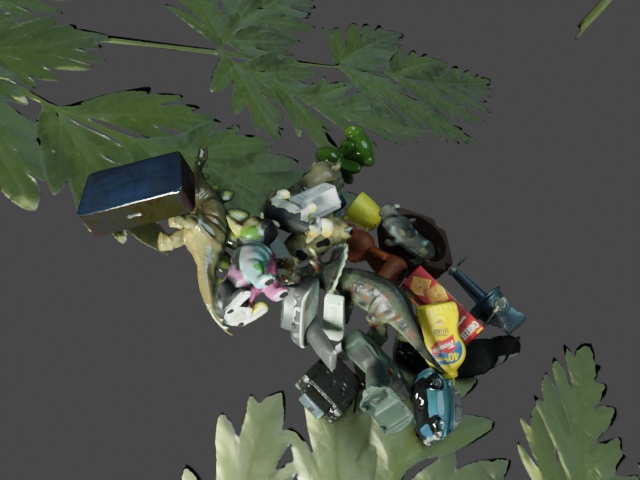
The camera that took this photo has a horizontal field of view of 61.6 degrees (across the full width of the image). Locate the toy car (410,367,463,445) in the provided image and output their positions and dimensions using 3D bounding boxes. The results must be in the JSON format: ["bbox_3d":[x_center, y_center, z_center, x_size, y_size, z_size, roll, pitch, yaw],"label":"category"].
[{"bbox_3d":[0.269,0.372,1.201,0.103,0.109,0.162,11,50,-15],"label":"toy car"}]

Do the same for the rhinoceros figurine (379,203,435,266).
[{"bbox_3d":[0.230,-0.019,1.431,0.190,0.073,0.112,46,45,11],"label":"rhinoceros figurine"}]

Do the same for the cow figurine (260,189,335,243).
[{"bbox_3d":[-0.052,-0.045,1.264,0.167,0.068,0.098,27,46,16],"label":"cow figurine"}]

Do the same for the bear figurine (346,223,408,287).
[{"bbox_3d":[0.126,0.055,1.401,0.196,0.120,0.132,34,72,27],"label":"bear figurine"}]

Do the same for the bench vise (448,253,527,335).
[{"bbox_3d":[0.442,0.158,1.468,0.241,0.129,0.223,47,10,23],"label":"bench vise"}]

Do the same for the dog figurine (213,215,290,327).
[{"bbox_3d":[-0.161,0.049,1.136,0.108,0.191,0.219,45,13,-51],"label":"dog figurine"}]

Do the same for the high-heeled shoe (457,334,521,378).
[{"bbox_3d":[0.427,0.311,1.418,0.249,0.145,0.086,-20,66,-12],"label":"high-heeled shoe"}]

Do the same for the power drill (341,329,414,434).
[{"bbox_3d":[0.138,0.304,1.126,0.232,0.086,0.207,50,17,-16],"label":"power drill"}]

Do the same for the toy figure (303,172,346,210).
[{"bbox_3d":[0.012,-0.147,1.544,0.154,0.058,0.064,48,4,14],"label":"toy figure"}]

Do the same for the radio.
[{"bbox_3d":[-0.384,-0.100,1.138,0.230,0.073,0.131,-13,50,4],"label":"radio"}]

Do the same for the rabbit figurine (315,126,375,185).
[{"bbox_3d":[0.071,-0.250,1.656,0.170,0.121,0.159,-18,70,-22],"label":"rabbit figurine"}]

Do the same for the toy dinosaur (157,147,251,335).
[{"bbox_3d":[-0.257,-0.016,1.216,0.198,0.105,0.471,14,57,-29],"label":"toy dinosaur"}]

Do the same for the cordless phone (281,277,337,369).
[{"bbox_3d":[-0.011,0.176,1.136,0.089,0.146,0.184,-7,25,-24],"label":"cordless phone"}]

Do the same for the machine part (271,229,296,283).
[{"bbox_3d":[-0.120,0.021,1.255,0.079,0.079,0.243,5,33,-30],"label":"machine part"}]

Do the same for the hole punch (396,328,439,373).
[{"bbox_3d":[0.250,0.267,1.318,0.142,0.092,0.116,33,73,-8],"label":"hole punch"}]

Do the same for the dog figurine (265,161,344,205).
[{"bbox_3d":[-0.041,-0.135,1.418,0.121,0.172,0.190,41,34,22],"label":"dog figurine"}]

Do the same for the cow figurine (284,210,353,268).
[{"bbox_3d":[-0.003,-0.004,1.352,0.195,0.127,0.085,-18,68,-39],"label":"cow figurine"}]

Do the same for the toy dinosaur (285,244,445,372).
[{"bbox_3d":[0.124,0.137,1.224,0.405,0.192,0.131,24,49,21],"label":"toy dinosaur"}]

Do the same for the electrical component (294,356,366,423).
[{"bbox_3d":[0.016,0.312,1.133,0.115,0.058,0.134,42,42,9],"label":"electrical component"}]

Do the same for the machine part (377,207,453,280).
[{"bbox_3d":[0.268,0.017,1.541,0.201,0.087,0.201,15,46,-19],"label":"machine part"}]
